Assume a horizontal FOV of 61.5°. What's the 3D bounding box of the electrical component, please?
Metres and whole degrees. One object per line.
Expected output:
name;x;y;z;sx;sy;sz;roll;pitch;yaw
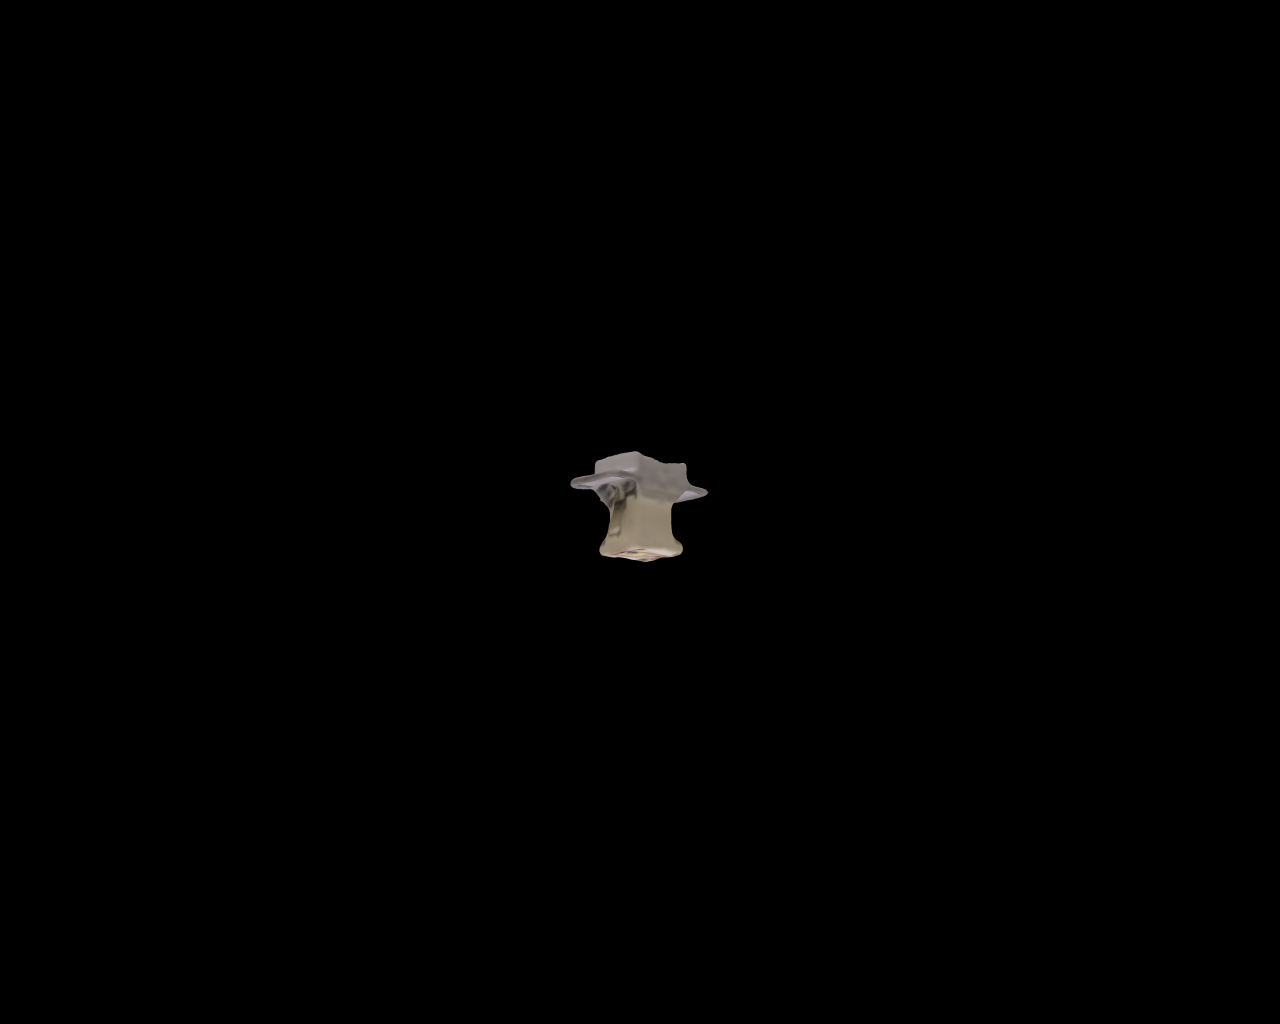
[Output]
electrical component;0.001;-0.003;0.650;0.081;0.064;0.042;11;-16;-42
